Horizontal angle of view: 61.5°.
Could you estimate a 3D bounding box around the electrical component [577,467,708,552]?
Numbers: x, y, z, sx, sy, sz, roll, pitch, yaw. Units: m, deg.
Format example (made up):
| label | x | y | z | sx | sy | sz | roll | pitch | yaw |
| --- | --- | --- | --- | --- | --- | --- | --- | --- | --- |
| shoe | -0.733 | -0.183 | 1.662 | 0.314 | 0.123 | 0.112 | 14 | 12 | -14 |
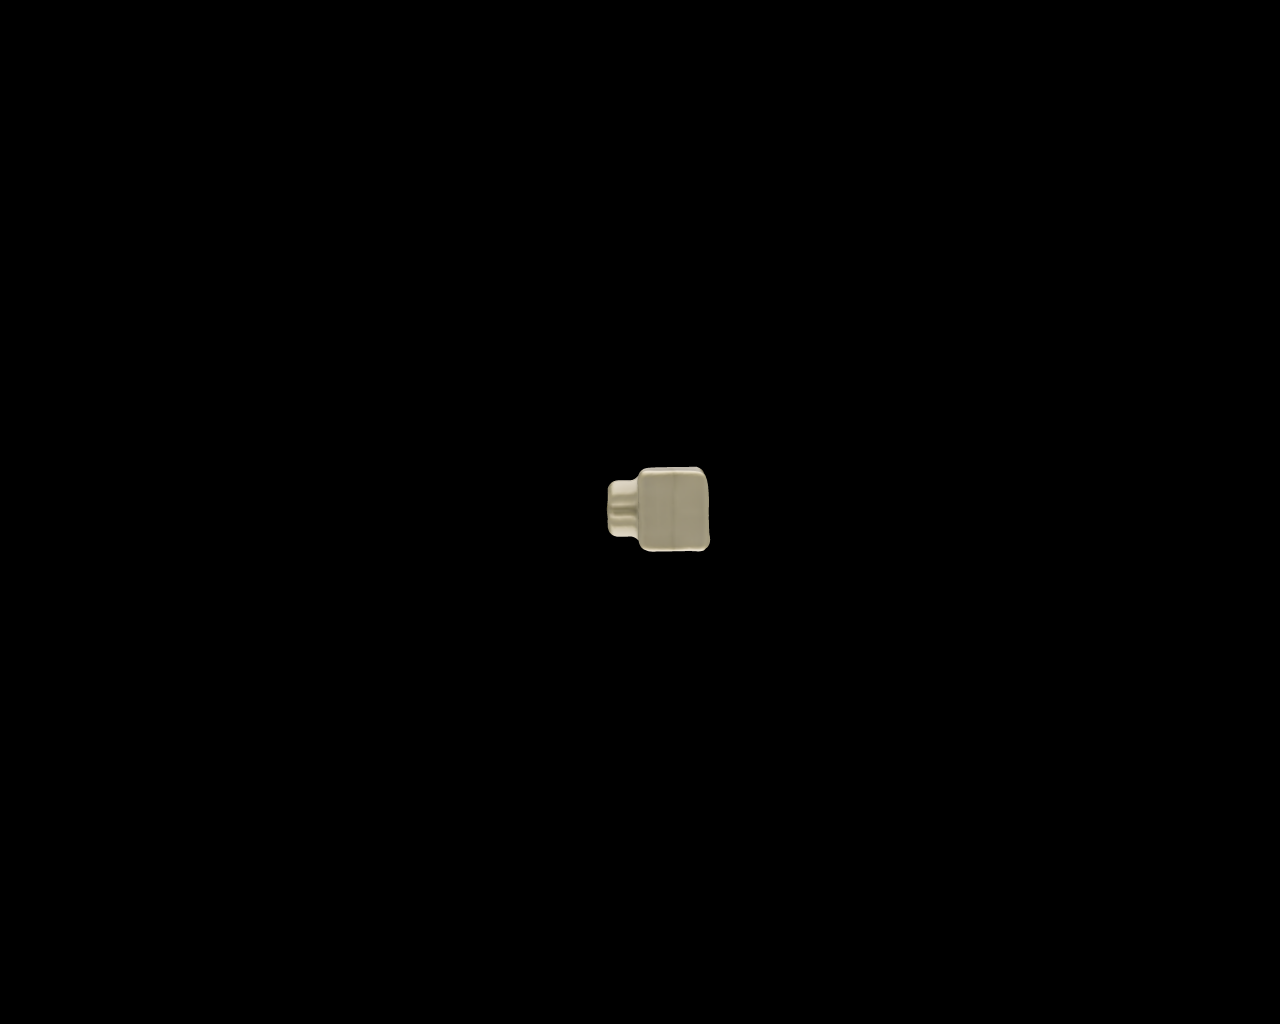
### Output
| label | x | y | z | sx | sy | sz | roll | pitch | yaw |
| --- | --- | --- | --- | --- | --- | --- | --- | --- | --- |
| electrical component | 0.001 | -0.003 | 0.650 | 0.077 | 0.047 | 0.066 | 0 | 5 | 0 |
